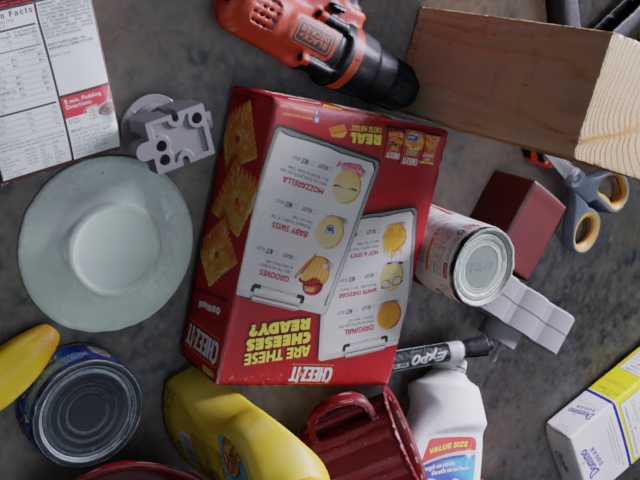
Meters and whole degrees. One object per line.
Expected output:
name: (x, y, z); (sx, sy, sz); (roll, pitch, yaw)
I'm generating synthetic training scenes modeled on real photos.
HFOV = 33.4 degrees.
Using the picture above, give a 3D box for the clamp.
clamp: (0.220, -0.170, 0.941); (0.164, 0.036, 0.210); (19, 96, -36)

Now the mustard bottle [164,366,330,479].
mustard bottle: (-0.045, 0.163, 0.771); (0.058, 0.192, 0.096); (-27, 118, -25)

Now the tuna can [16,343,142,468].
tuna can: (-0.173, 0.120, 0.770); (0.085, 0.034, 0.086); (-11, 110, -31)

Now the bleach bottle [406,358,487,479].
bleach bottle: (0.089, 0.217, 0.929); (0.102, 0.068, 0.251); (16, 74, -20)

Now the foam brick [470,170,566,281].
foam brick: (0.170, -0.014, 0.947); (0.051, 0.053, 0.078); (30, 88, -36)

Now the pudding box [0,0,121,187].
pudding box: (-0.184, -0.101, 0.691); (0.089, 0.039, 0.113); (-21, 113, -27)

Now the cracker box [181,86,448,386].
cracker box: (-0.005, 0.001, 0.823); (0.163, 0.072, 0.214); (6, 102, -34)

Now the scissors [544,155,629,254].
scissors: (0.225, -0.039, 0.974); (0.201, 0.016, 0.096); (10, 107, -48)

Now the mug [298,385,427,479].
mug: (0.029, 0.168, 0.862); (0.081, 0.093, 0.117); (-23, 128, 7)

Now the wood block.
wood block: (0.160, -0.115, 0.813); (0.090, 0.206, 0.090); (11, 99, -36)

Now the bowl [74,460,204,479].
bowl: (-0.143, 0.222, 0.793); (0.162, 0.055, 0.162); (-5, 112, -13)

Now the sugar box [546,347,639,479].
sugar box: (0.317, 0.182, 1.114); (0.176, 0.048, 0.093); (-32, 120, -18)

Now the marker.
marker: (0.094, 0.101, 0.930); (0.121, 0.020, 0.020); (-8, 110, -12)

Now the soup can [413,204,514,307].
soup can: (0.102, 0.009, 0.878); (0.068, 0.102, 0.068); (-11, 111, -32)

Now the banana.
banana: (-0.265, 0.105, 0.702); (0.197, 0.037, 0.070); (-9, 110, -32)

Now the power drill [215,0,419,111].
power drill: (0.031, -0.204, 0.790); (0.184, 0.057, 0.187); (21, 92, -37)
